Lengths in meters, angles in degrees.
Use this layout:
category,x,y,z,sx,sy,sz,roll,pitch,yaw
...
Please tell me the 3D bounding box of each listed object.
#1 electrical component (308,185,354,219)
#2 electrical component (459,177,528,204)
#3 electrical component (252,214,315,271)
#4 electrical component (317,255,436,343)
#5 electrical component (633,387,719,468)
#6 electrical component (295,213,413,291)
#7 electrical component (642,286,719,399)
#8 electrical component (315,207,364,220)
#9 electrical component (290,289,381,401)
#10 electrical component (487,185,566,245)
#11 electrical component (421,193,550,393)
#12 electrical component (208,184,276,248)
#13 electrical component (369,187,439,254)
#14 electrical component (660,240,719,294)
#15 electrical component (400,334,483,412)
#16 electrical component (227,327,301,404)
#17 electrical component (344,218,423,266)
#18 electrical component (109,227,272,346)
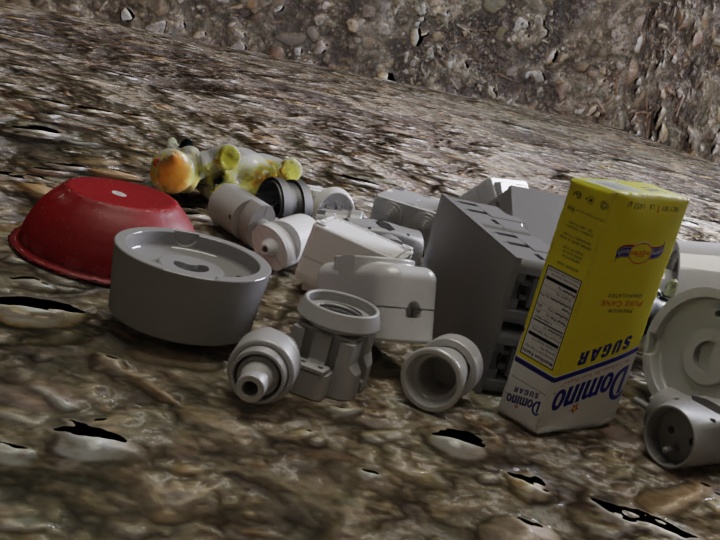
category,x,y,z,sx,sy,sz,roll,pitch,yaw
electrical component,-0.035,-0.067,1.158,0.066,0.048,0.055,8,9,-23
electrical component,0.161,-0.050,1.194,0.062,0.096,0.061,2,-23,-39
electrical component,-0.069,-0.025,0.970,0.043,0.043,0.081,19,16,16
electrical component,0.010,0.021,0.795,0.054,0.059,0.095,6,-2,-36
electrical component,0.231,0.109,0.768,0.077,0.043,0.079,3,18,-36
electrical component,0.000,0.000,0.925,0.096,0.061,0.062,24,14,9
electrical component,0.286,0.070,0.848,0.060,0.108,0.108,11,14,-37
electrical component,-0.022,-0.044,1.096,0.046,0.040,0.040,9,15,4
electrical component,-0.019,0.048,0.725,0.058,0.057,0.078,19,15,16
electrical component,0.209,-0.026,1.134,0.150,0.089,0.062,8,-21,-23
electrical component,0.106,0.017,0.866,0.060,0.105,0.186,10,15,-16
electrical component,-0.108,-0.050,1.027,0.043,0.043,0.081,3,19,-37
electrical component,0.061,-0.056,1.196,0.100,0.048,0.100,18,15,13
electrical component,0.317,0.022,1.053,0.060,0.108,0.108,10,15,4
electrical component,0.058,0.070,0.744,0.045,0.045,0.055,20,15,19
electrical component,-0.061,0.062,0.661,0.043,0.043,0.062,15,15,3
electrical component,0.023,-0.018,1.033,0.077,0.043,0.079,9,16,-19
electrical component,-0.120,0.016,0.739,0.108,0.060,0.108,14,15,-4
